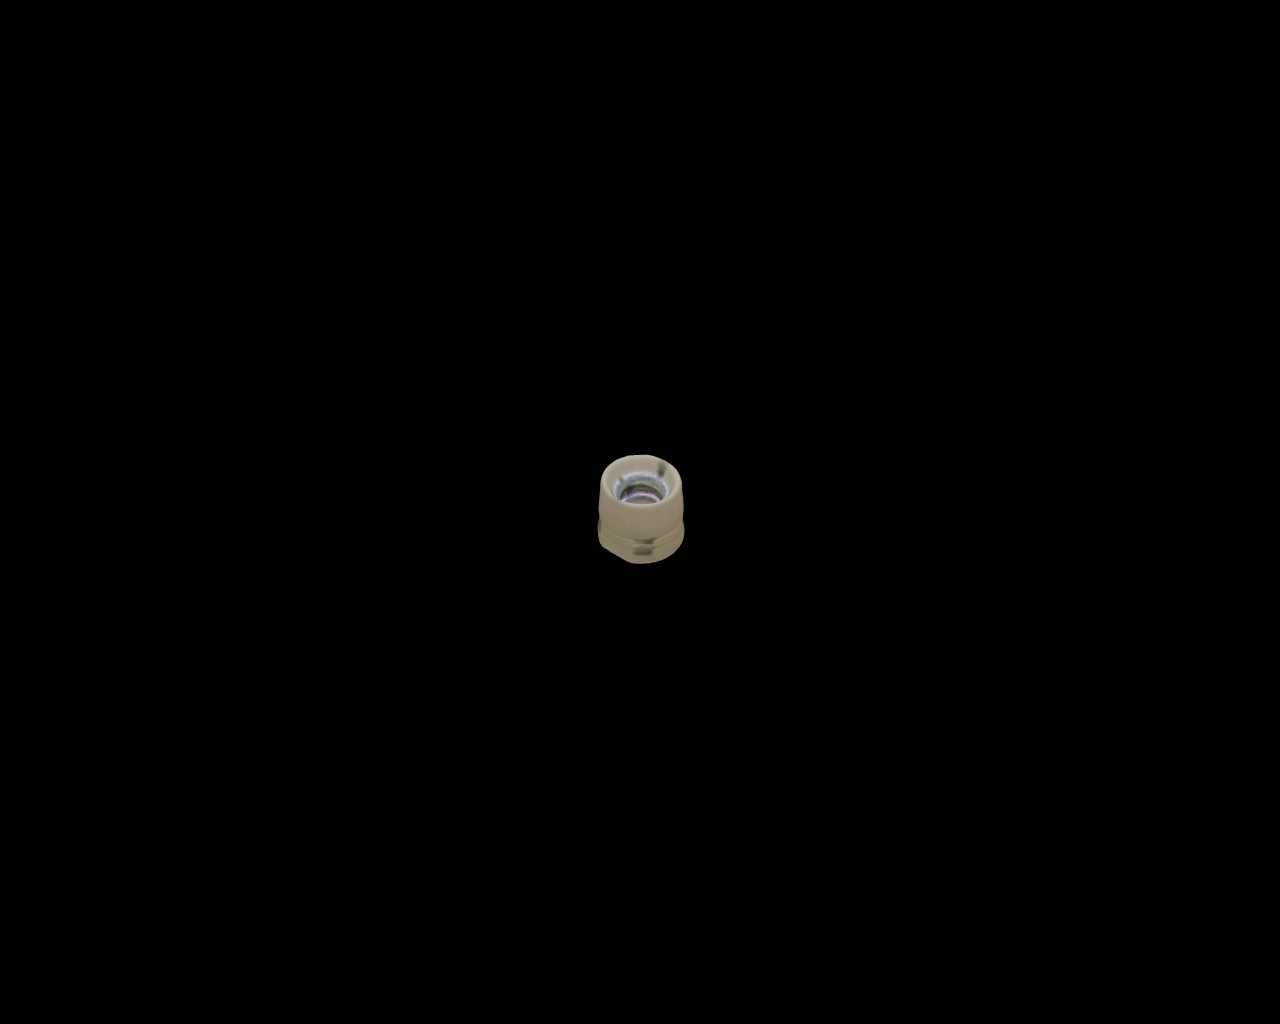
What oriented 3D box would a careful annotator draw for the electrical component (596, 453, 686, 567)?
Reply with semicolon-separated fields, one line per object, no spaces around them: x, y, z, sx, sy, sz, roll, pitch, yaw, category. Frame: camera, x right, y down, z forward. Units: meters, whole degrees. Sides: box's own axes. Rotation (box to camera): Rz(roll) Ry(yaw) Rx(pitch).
0.001;-0.003;0.650;0.055;0.047;0.055;0;44;0;electrical component
